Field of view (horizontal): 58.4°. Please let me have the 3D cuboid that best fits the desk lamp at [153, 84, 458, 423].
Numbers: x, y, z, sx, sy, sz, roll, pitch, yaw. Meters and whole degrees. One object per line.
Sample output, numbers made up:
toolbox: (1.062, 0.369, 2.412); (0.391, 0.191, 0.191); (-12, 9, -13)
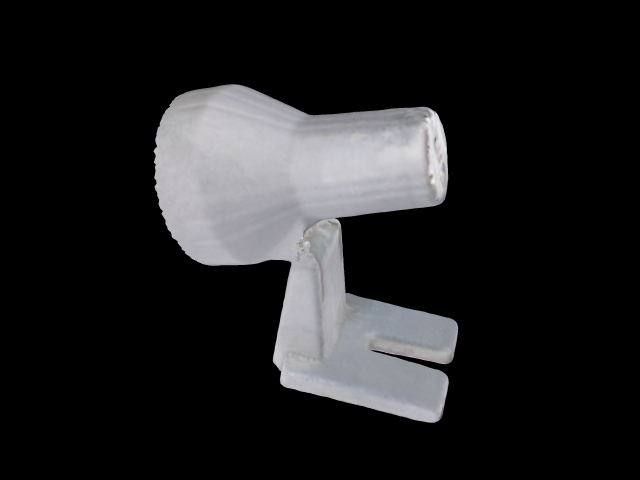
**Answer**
desk lamp: (0.004, 0.001, 0.400); (0.203, 0.214, 0.118); (11, 39, 13)
